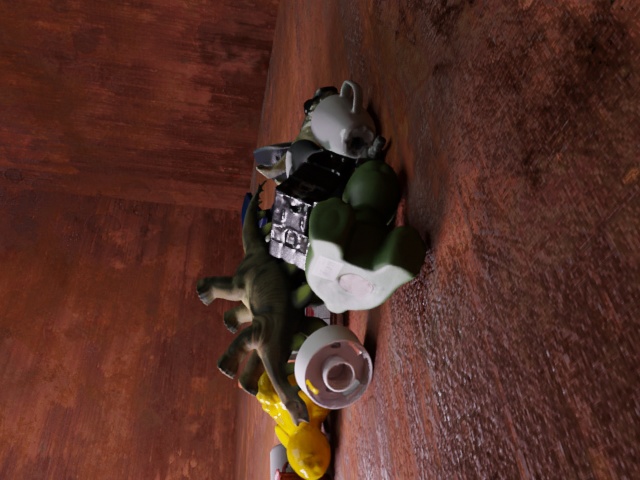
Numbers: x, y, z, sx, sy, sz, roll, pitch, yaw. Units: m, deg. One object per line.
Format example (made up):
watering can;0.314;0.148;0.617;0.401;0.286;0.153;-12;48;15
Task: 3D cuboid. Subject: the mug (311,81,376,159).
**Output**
mug;0.044;-0.168;0.773;0.107;0.081;0.109;-121;44;-55

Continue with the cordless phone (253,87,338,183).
cordless phone;-0.039;-0.206;1.021;0.089;0.146;0.184;57;144;27

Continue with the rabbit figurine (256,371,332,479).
rabbit figurine;-0.033;0.285;0.841;0.162;0.122;0.173;109;148;-60

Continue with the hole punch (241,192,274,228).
hole punch;-0.123;-0.029;1.135;0.115;0.092;0.142;-59;43;19

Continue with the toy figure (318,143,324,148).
toy figure;0.024;-0.139;0.878;0.064;0.058;0.154;-54;-28;-67

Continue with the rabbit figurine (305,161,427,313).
rabbit figurine;0.056;-0.007;0.612;0.159;0.121;0.170;99;-172;-52

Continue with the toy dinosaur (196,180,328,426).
toy dinosaur;-0.083;0.072;0.848;0.105;0.198;0.472;55;-174;-47

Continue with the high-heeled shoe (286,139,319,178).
high-heeled shoe;-0.007;-0.033;0.818;0.145;0.086;0.248;175;89;-68

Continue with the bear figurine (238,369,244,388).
bear figurine;-0.082;0.226;1.073;0.120;0.132;0.195;-55;-20;-44

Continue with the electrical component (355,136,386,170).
electrical component;0.059;-0.082;0.717;0.102;0.045;0.078;121;150;-65

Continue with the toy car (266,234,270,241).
toy car;-0.069;0.062;1.083;0.056;0.074;0.201;-50;-36;-28

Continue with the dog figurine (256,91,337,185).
dog figurine;0.006;-0.152;0.965;0.190;0.121;0.172;-51;-26;3

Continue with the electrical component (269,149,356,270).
electrical component;-0.010;-0.031;0.670;0.115;0.058;0.134;-48;-24;-42

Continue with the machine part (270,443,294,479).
machine part;-0.045;0.436;0.912;0.243;0.079;0.079;-96;16;-48
